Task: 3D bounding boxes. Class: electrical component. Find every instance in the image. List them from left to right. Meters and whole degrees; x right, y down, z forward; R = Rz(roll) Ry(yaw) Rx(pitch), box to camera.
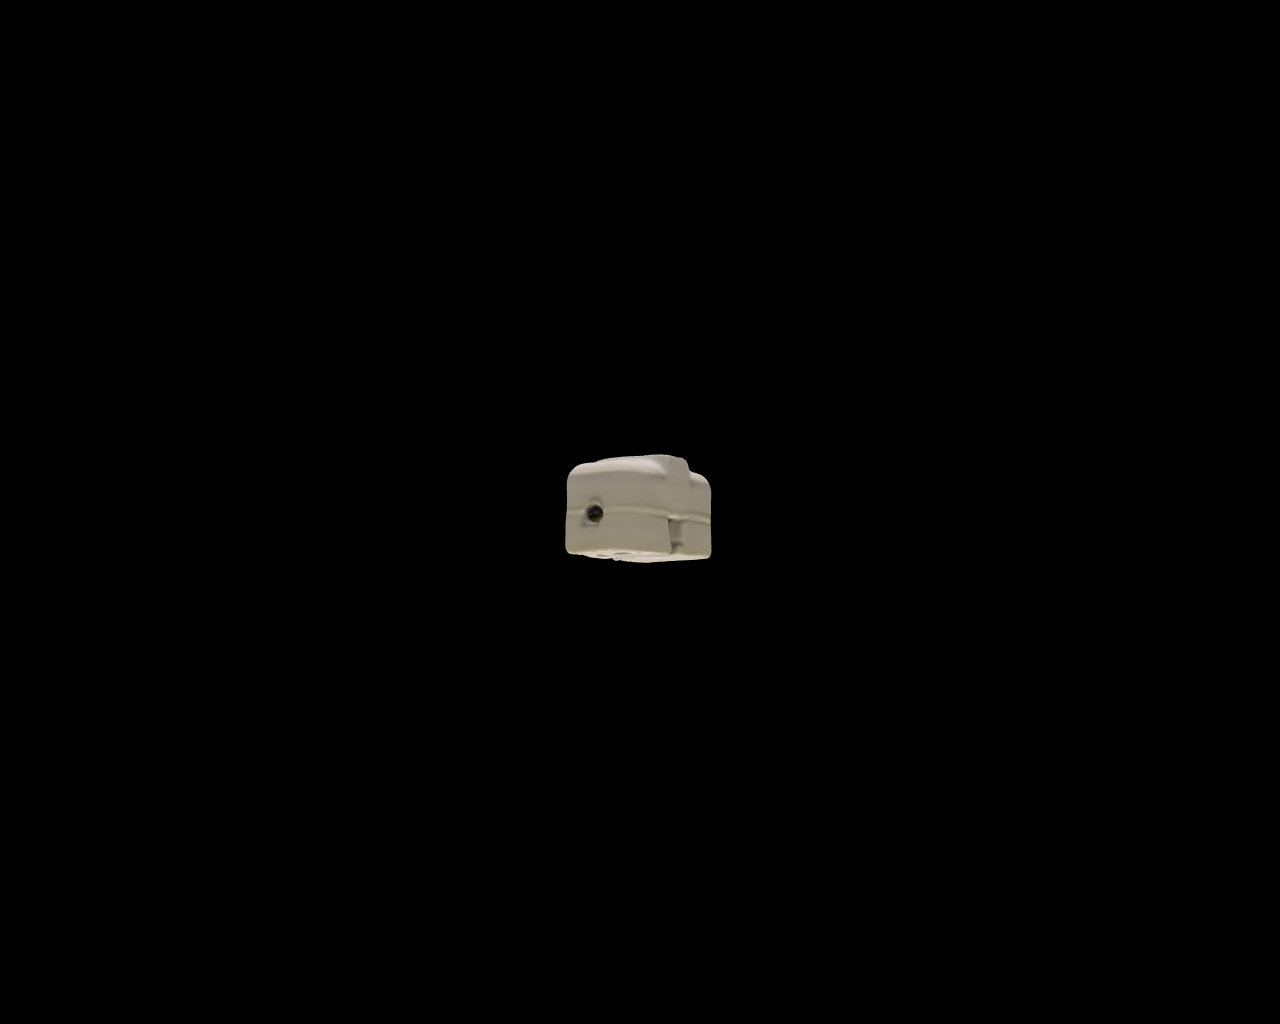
[{"bbox_3d":[0.001,-0.003,0.650,0.053,0.059,0.095,-5,-8,35],"label":"electrical component"}]
